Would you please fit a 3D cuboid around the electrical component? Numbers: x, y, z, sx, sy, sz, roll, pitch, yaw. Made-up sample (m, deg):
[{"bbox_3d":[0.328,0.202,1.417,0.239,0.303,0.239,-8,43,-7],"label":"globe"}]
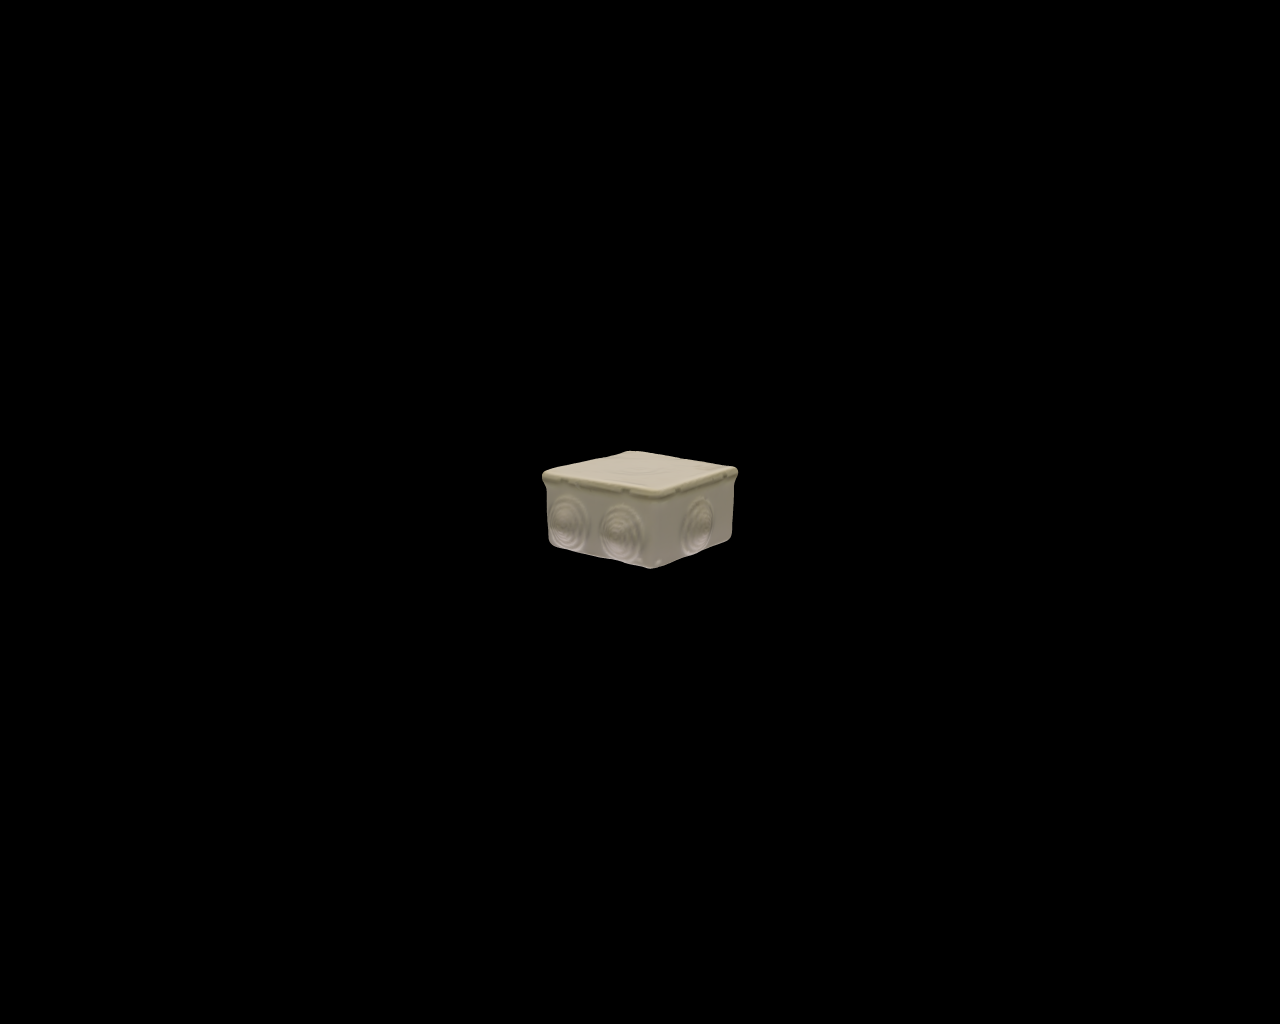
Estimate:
[{"bbox_3d":[0.001,-0.003,0.650,0.100,0.048,0.100,11,18,37],"label":"electrical component"}]
